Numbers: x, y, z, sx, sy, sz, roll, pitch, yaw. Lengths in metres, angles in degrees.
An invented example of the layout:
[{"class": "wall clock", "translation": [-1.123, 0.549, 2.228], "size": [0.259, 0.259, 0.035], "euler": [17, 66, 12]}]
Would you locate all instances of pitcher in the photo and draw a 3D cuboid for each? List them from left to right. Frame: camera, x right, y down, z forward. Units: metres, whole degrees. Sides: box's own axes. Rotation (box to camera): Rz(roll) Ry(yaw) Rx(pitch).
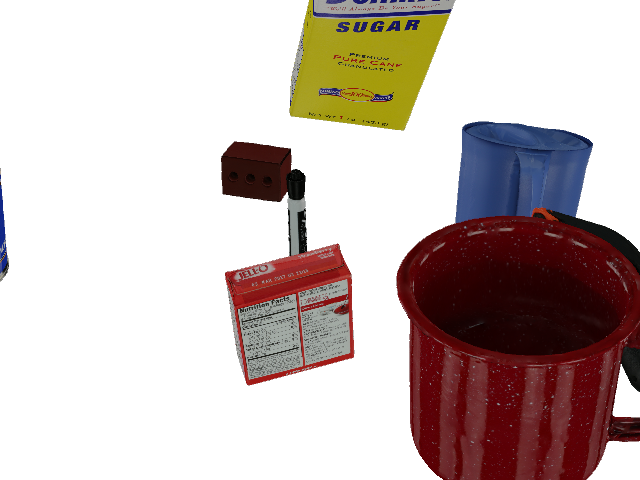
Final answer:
[{"class": "pitcher", "translation": [0.200, 0.003, 1.119], "size": [0.148, 0.243, 0.145], "euler": [-10, 23, -40]}]

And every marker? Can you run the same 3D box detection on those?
[{"class": "marker", "translation": [-0.023, -0.017, 1.048], "size": [0.020, 0.121, 0.020], "euler": [-1, 38, 0]}]

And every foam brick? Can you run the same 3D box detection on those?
[{"class": "foam brick", "translation": [-0.079, -0.085, 1.317], "size": [0.078, 0.053, 0.051], "euler": [8, 29, 13]}]

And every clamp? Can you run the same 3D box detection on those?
[{"class": "clamp", "translation": [0.215, 0.032, 0.735], "size": [0.120, 0.039, 0.172], "euler": [-7, 43, -30]}]

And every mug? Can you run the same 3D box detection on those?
[{"class": "mug", "translation": [0.088, 0.050, 0.423], "size": [0.117, 0.081, 0.093], "euler": [7, 36, 14]}]

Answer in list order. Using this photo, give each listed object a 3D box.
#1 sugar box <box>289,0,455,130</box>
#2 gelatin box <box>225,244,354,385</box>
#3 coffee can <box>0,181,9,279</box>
[{"class": "sugar box", "translation": [0.036, -0.149, 0.749], "size": [0.093, 0.048, 0.176], "euler": [6, -29, -7]}, {"class": "gelatin box", "translation": [-0.018, 0.047, 0.664], "size": [0.073, 0.030, 0.089], "euler": [-14, -41, -9]}, {"class": "coffee can", "translation": [-0.224, -0.046, 0.573], "size": [0.103, 0.140, 0.103], "euler": [3, 25, -1]}]
